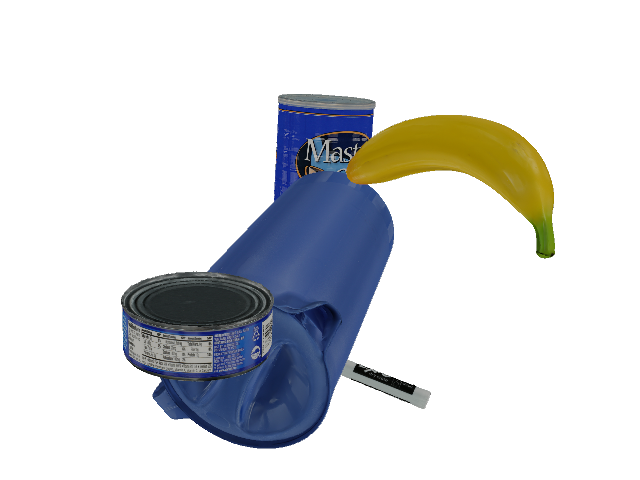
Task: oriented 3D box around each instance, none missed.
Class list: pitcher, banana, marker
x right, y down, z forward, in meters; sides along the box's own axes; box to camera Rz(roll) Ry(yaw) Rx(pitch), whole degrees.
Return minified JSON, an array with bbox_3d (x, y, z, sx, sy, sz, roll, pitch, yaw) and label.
[{"bbox_3d":[-0.030,0.045,0.845,0.149,0.145,0.242,12,31,14],"label":"pitcher"},{"bbox_3d":[0.085,-0.050,0.699,0.037,0.069,0.198,25,1,-39],"label":"banana"},{"bbox_3d":[0.051,0.138,1.072,0.121,0.020,0.020,21,4,12],"label":"marker"}]

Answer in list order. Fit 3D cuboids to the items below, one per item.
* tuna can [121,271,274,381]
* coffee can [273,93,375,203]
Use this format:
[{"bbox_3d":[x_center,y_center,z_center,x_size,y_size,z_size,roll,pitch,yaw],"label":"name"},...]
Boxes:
[{"bbox_3d":[-0.069,0.048,0.605,0.086,0.034,0.086,2,18,-1],"label":"tuna can"},{"bbox_3d":[0.002,-0.081,1.134,0.103,0.140,0.103,3,12,-1],"label":"coffee can"}]
